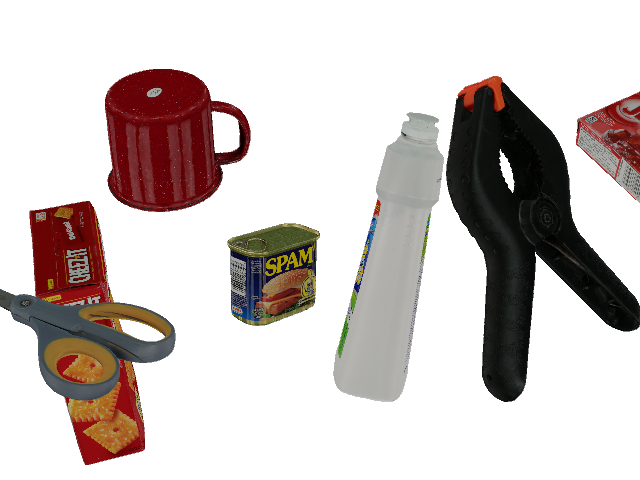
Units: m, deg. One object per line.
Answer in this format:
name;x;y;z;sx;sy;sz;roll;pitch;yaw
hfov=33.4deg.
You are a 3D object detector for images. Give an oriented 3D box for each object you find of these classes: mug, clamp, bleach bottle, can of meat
mug;-0.114;-0.083;0.843;0.117;0.081;0.093;-2;38;-4
clamp;0.107;-0.001;0.582;0.120;0.171;0.039;-33;8;-39
bleach bottle;0.066;0.010;0.943;0.068;0.251;0.102;11;19;2
can of meat;-0.049;0.036;1.139;0.101;0.084;0.058;-17;27;-42

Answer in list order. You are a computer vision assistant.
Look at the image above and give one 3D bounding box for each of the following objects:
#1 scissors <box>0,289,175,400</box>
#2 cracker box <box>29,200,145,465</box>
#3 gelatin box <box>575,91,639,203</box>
scissors;-0.195;0.058;0.699;0.202;0.016;0.096;9;34;12
cracker box;-0.236;0.092;1.084;0.072;0.214;0.164;-12;33;-10
gelatin box;0.247;-0.071;0.799;0.073;0.030;0.089;-24;51;-16
